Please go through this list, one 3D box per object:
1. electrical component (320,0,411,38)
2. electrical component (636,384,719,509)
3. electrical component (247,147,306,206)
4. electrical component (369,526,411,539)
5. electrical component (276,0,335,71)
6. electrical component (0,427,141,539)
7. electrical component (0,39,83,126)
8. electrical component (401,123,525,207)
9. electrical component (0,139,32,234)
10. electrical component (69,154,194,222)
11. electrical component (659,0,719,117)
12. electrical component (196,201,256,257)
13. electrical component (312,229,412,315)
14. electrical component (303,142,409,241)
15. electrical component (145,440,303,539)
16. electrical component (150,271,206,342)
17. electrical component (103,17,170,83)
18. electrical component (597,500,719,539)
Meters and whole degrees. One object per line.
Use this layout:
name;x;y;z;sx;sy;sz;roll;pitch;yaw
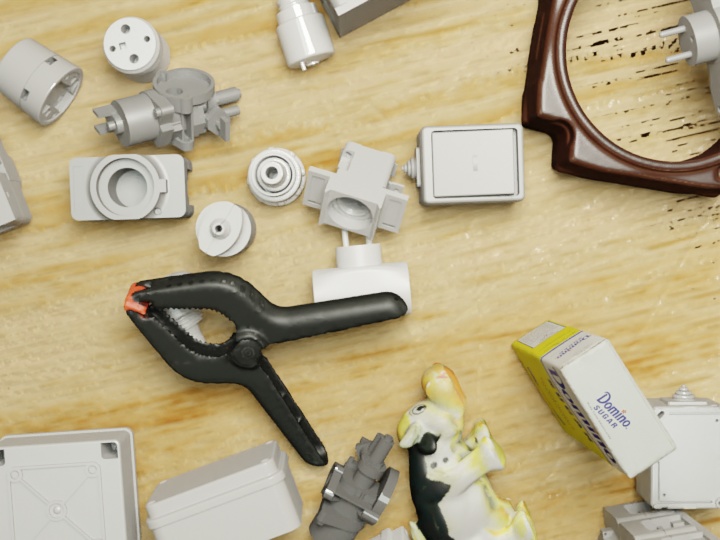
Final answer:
electrical component;0.035;-0.251;0.839;0.150;0.089;0.061;-28;92;0
electrical component;0.258;0.139;0.867;0.062;0.061;0.096;0;92;0
electrical component;-0.068;-0.075;0.857;0.048;0.062;0.048;0;92;-1
electrical component;0.033;0.271;0.861;0.057;0.078;0.113;-27;92;3
electrical component;-0.048;-0.198;0.864;0.040;0.040;0.078;-18;91;0
electrical component;-0.237;0.187;0.866;0.109;0.056;0.108;-4;92;-1
electrical component;-0.257;-0.151;0.858;0.047;0.055;0.055;35;91;2
electrical component;0.081;-0.083;0.859;0.096;0.061;0.061;-2;92;0
electrical component;-0.349;-0.106;0.854;0.105;0.060;0.186;-22;92;0
electrical component;-0.182;-0.065;0.859;0.089;0.055;0.050;-2;92;-1
electrical component;0.254;-0.170;0.777;0.074;0.052;0.138;-15;92;0
electrical component;-0.107;-0.032;0.848;0.043;0.081;0.043;0;92;-1
electrical component;0.000;0.000;0.869;0.077;0.043;0.079;-5;91;0
electrical component;-0.001;-0.065;0.856;0.081;0.042;0.063;17;52;1
electrical component;-0.107;0.186;0.857;0.113;0.078;0.057;-20;95;0
electrical component;-0.147;0.035;0.869;0.048;0.048;0.062;-27;98;0
electrical component;-0.178;-0.175;0.856;0.045;0.055;0.045;0;92;-1
electrical component;0.233;0.239;0.825;0.062;0.150;0.089;-9;92;-1
